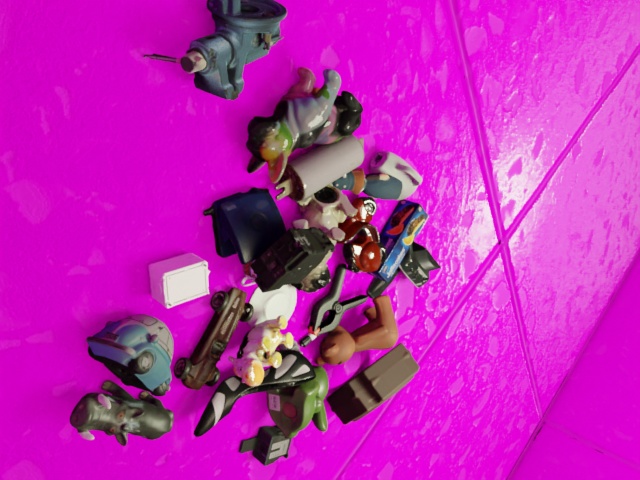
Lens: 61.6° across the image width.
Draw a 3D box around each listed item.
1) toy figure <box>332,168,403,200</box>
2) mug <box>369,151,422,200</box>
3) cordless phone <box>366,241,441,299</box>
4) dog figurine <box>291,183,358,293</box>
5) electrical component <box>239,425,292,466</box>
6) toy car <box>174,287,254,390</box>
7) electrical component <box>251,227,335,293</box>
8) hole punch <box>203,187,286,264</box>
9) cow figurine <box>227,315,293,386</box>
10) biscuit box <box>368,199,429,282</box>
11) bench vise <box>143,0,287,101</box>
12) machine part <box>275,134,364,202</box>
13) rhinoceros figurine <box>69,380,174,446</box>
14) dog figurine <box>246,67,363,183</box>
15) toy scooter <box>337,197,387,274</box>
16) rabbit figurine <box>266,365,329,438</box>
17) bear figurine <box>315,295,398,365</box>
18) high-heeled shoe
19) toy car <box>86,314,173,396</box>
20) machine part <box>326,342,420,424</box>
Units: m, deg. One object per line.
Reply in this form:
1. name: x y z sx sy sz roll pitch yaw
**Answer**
1. toy figure: 0.096 -0.118 1.137 0.154 0.058 0.064 10 109 -12
2. mug: 0.167 -0.147 1.192 0.107 0.110 0.081 37 79 -35
3. cordless phone: 0.205 0.093 1.363 0.184 0.089 0.146 -50 137 -4
4. dog figurine: -0.006 -0.003 1.097 0.190 0.121 0.172 103 12 -50
5. electrical component: -0.117 0.450 1.184 0.119 0.048 0.074 11 97 -49
6. toy car: -0.191 0.184 0.995 0.089 0.053 0.202 37 80 -44
7. electrical component: -0.053 0.038 0.943 0.134 0.058 0.115 -43 161 24
8. hole punch: -0.124 -0.025 0.953 0.142 0.092 0.115 -22 118 -35
9. cow figurine: -0.123 0.210 1.003 0.068 0.098 0.167 68 27 -15
10. biscuit box: 0.181 0.001 1.295 0.202 0.063 0.059 -58 136 -12
11. bench vise: -0.129 -0.337 0.777 0.223 0.129 0.240 -34 146 -41
12. machine part: 0.004 -0.144 1.040 0.243 0.079 0.079 -34 128 -31
13. rhinoceros figurine: -0.319 0.284 0.861 0.073 0.112 0.190 -58 145 -7
14. dog figurine: -0.036 -0.190 0.964 0.219 0.109 0.191 -57 140 -6
15. toy scooter: 0.078 0.004 1.179 0.135 0.075 0.183 -31 121 -36
16. rabbit figurine: -0.025 0.346 1.179 0.170 0.121 0.159 -24 106 -60
17. bear figurine: 0.078 0.218 1.261 0.196 0.132 0.120 -9 153 -13
18. high-heeled shoe: -0.120 0.305 1.041 0.249 0.145 0.086 -53 172 -33
19. toy car: -0.284 0.174 0.860 0.103 0.109 0.161 -64 150 -31
20. machine part: 0.129 0.347 1.291 0.201 0.087 0.201 -26 162 -37
